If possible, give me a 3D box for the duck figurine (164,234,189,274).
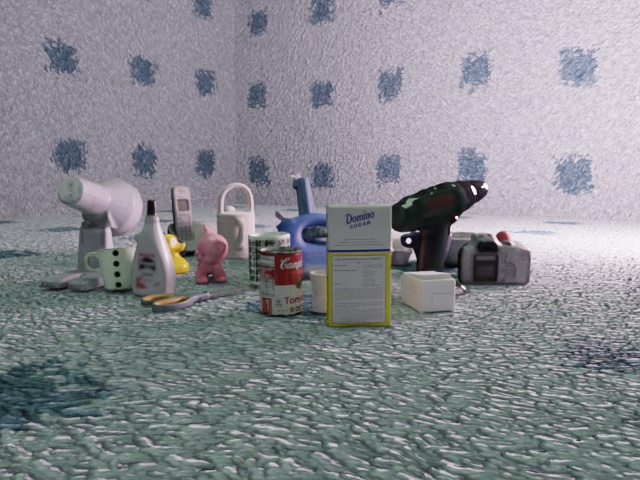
[{"bbox_3d":[-0.342,0.030,1.258,0.105,0.086,0.077,-1,7,-11],"label":"duck figurine"}]

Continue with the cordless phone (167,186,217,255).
[{"bbox_3d":[-0.339,-0.054,1.551,0.148,0.185,0.093,-6,9,-44],"label":"cordless phone"}]

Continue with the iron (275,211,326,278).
[{"bbox_3d":[0.011,0.004,1.249,0.259,0.141,0.118,-3,7,-24],"label":"iron"}]

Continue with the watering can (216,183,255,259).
[{"bbox_3d":[-0.225,-0.053,1.500,0.101,0.194,0.172,-6,9,-42],"label":"watering can"}]

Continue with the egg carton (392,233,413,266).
[{"bbox_3d":[0.161,0.022,1.413,0.107,0.069,0.150,-2,7,-17],"label":"egg carton"}]

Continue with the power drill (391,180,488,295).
[{"bbox_3d":[0.221,-0.005,1.047,0.230,0.208,0.075,-5,8,-36],"label":"power drill"}]

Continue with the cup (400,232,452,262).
[{"bbox_3d":[0.231,0.027,1.259,0.118,0.095,0.091,-2,7,-17],"label":"cup"}]

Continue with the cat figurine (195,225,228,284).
[{"bbox_3d":[-0.221,0.026,1.161,0.067,0.118,0.127,-2,7,-15],"label":"cat figurine"}]

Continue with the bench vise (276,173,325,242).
[{"bbox_3d":[-0.021,-0.051,1.387,0.206,0.220,0.122,7,9,43],"label":"bench vise"}]

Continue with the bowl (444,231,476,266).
[{"bbox_3d":[0.330,0.023,1.386,0.167,0.075,0.167,0,7,0],"label":"bowl"}]

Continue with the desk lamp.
[{"bbox_3d":[-0.448,-0.021,1.140,0.117,0.213,0.203,2,7,11],"label":"desk lamp"}]

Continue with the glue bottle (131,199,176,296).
[{"bbox_3d":[-0.298,0.014,1.019,0.078,0.173,0.037,2,7,15],"label":"glue bottle"}]

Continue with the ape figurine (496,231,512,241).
[{"bbox_3d":[0.418,0.024,1.307,0.078,0.092,0.076,-2,7,-16],"label":"ape figurine"}]

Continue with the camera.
[{"bbox_3d":[0.350,0.033,1.195,0.143,0.101,0.137,0,7,-1],"label":"camera"}]

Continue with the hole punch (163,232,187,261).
[{"bbox_3d":[-0.377,0.011,1.397,0.101,0.091,0.108,-3,8,-26],"label":"hole punch"}]
